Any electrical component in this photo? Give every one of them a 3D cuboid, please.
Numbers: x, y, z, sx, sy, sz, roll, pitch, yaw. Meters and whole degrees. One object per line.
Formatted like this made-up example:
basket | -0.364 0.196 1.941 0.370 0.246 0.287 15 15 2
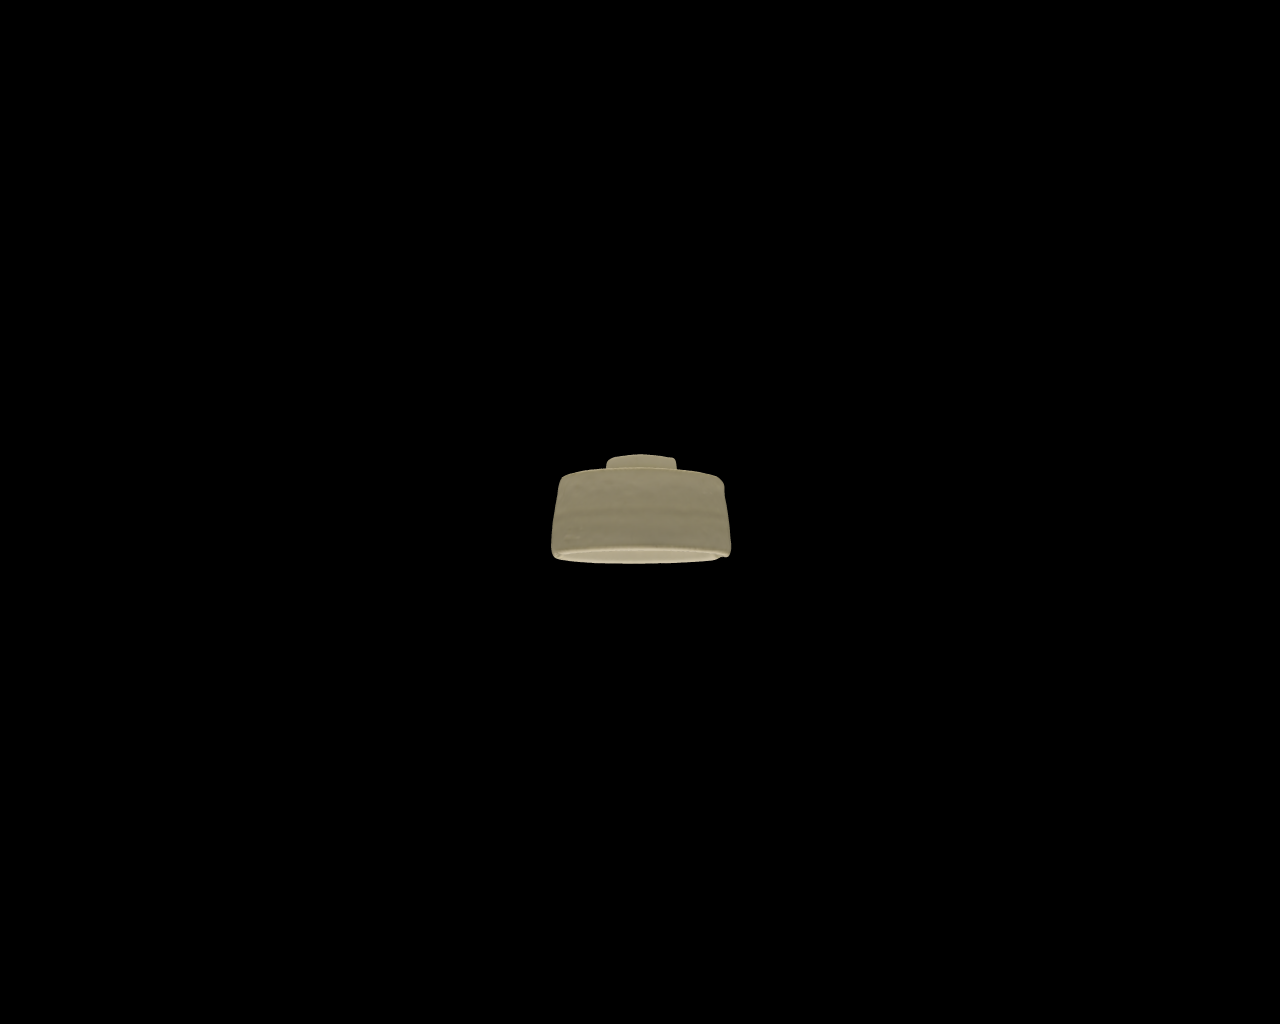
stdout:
electrical component | 0.001 -0.003 0.650 0.108 0.060 0.108 0 -7 0
